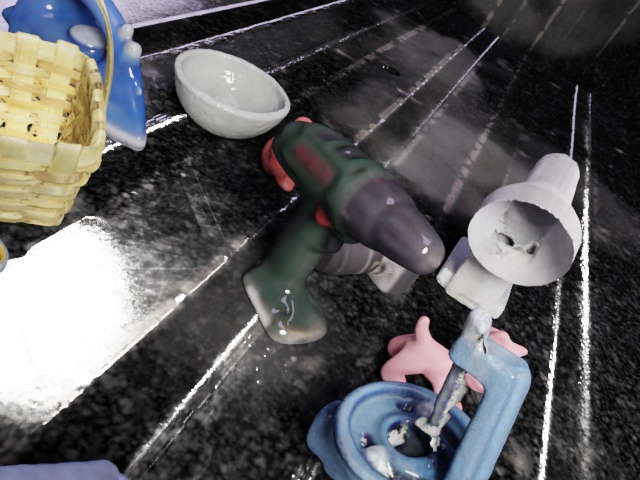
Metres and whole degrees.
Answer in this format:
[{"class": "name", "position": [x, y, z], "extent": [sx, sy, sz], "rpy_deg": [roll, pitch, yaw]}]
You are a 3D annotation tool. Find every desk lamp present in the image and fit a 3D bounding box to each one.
[{"class": "desk lamp", "position": [0.242, -0.004, 0.727], "extent": [0.118, 0.213, 0.204], "rpy_deg": [35, 36, 7]}]

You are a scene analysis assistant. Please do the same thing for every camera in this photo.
[{"class": "camera", "position": [0.050, -0.013, 0.697], "extent": [0.137, 0.100, 0.143], "rpy_deg": [-2, 46, -37]}]

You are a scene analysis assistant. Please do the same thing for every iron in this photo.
[{"class": "iron", "position": [-0.278, -0.244, 0.707], "extent": [0.258, 0.141, 0.119], "rpy_deg": [44, 37, 18]}]

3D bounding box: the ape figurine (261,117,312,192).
[{"class": "ape figurine", "position": [-0.036, -0.125, 0.779], "extent": [0.078, 0.092, 0.076], "rpy_deg": [-12, 53, -44]}]

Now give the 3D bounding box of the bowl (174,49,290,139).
[{"class": "bowl", "position": [-0.132, -0.194, 0.809], "extent": [0.168, 0.074, 0.167], "rpy_deg": [20, 37, -15]}]

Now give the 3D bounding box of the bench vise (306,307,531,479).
[{"class": "bench vise", "position": [0.107, 0.161, 0.424], "extent": [0.207, 0.219, 0.122], "rpy_deg": [35, 35, 6]}]

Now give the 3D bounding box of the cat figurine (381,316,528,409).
[{"class": "cat figurine", "position": [0.145, 0.119, 0.590], "extent": [0.128, 0.117, 0.067], "rpy_deg": [26, 35, -6]}]

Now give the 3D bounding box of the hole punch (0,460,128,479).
[{"class": "hole punch", "position": [-0.146, 0.180, 0.329], "extent": [0.101, 0.091, 0.108], "rpy_deg": [-5, 48, -39]}]

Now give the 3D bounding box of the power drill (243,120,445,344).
[{"class": "power drill", "position": [0.005, 0.002, 0.554], "extent": [0.076, 0.208, 0.229], "rpy_deg": [-3, 47, -37]}]
